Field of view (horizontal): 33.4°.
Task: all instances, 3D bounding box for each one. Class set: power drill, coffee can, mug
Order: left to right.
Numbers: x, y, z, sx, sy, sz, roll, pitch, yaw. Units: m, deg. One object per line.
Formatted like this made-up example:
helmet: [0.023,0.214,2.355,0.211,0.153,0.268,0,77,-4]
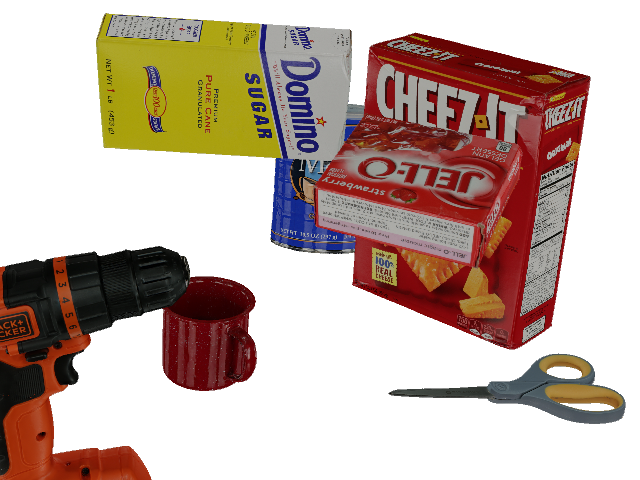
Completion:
power drill: [-0.165,0.098,0.706,0.184,0.188,0.057,-11,25,-7]
mug: [-0.102,0.095,1.024,0.117,0.081,0.093,25,32,37]
coffee can: [0.004,-0.066,1.079,0.103,0.140,0.103,4,12,-1]

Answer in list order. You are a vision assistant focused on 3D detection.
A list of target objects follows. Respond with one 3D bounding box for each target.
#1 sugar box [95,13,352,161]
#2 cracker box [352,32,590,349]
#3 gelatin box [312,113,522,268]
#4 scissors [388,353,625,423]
sugar box: [-0.068,-0.108,0.766,0.176,0.093,0.048,4,40,0]
cracker box: [0.111,-0.040,0.847,0.164,0.214,0.071,22,32,35]
gelatin box: [0.050,-0.028,0.545,0.089,0.030,0.073,14,42,18]
scissors: [0.160,0.121,0.922,0.202,0.016,0.096,9,27,2]
